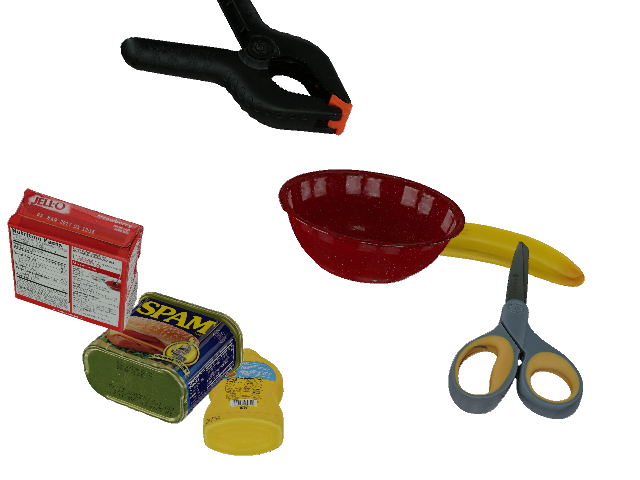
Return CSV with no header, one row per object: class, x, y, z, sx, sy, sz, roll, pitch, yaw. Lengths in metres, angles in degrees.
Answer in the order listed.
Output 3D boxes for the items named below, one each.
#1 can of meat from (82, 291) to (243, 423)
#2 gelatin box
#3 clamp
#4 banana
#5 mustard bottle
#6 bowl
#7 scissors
can of meat,-0.127,0.093,0.855,0.102,0.057,0.083,15,33,23
gelatin box,-0.148,0.013,0.650,0.073,0.030,0.089,18,-36,0
clamp,-0.048,-0.142,0.796,0.171,0.120,0.039,27,-25,0
banana,0.175,0.013,1.102,0.198,0.037,0.069,10,35,16
mustard bottle,-0.095,0.192,1.347,0.096,0.058,0.191,-2,26,-1
bowl,0.041,-0.007,0.921,0.162,0.055,0.162,6,24,-3
scissors,0.154,0.063,0.755,0.096,0.016,0.201,19,37,21
